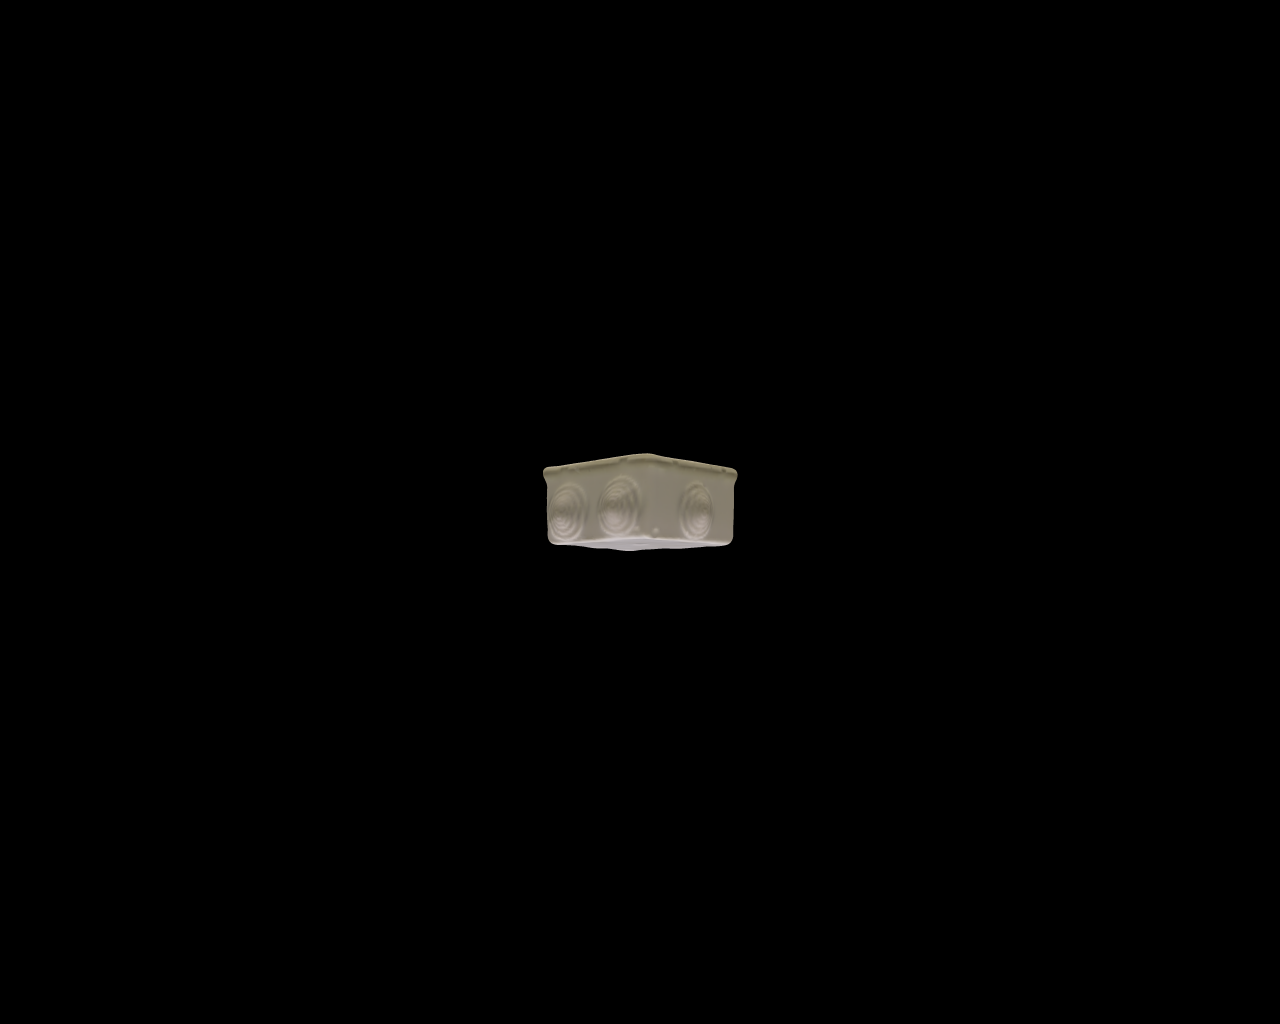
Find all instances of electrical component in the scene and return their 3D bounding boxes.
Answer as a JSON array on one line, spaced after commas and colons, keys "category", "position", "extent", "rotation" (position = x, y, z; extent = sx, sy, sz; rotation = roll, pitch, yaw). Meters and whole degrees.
[{"category": "electrical component", "position": [0.001, -0.003, 0.650], "extent": [0.099, 0.048, 0.100], "rotation": [-5, -8, 40]}]
